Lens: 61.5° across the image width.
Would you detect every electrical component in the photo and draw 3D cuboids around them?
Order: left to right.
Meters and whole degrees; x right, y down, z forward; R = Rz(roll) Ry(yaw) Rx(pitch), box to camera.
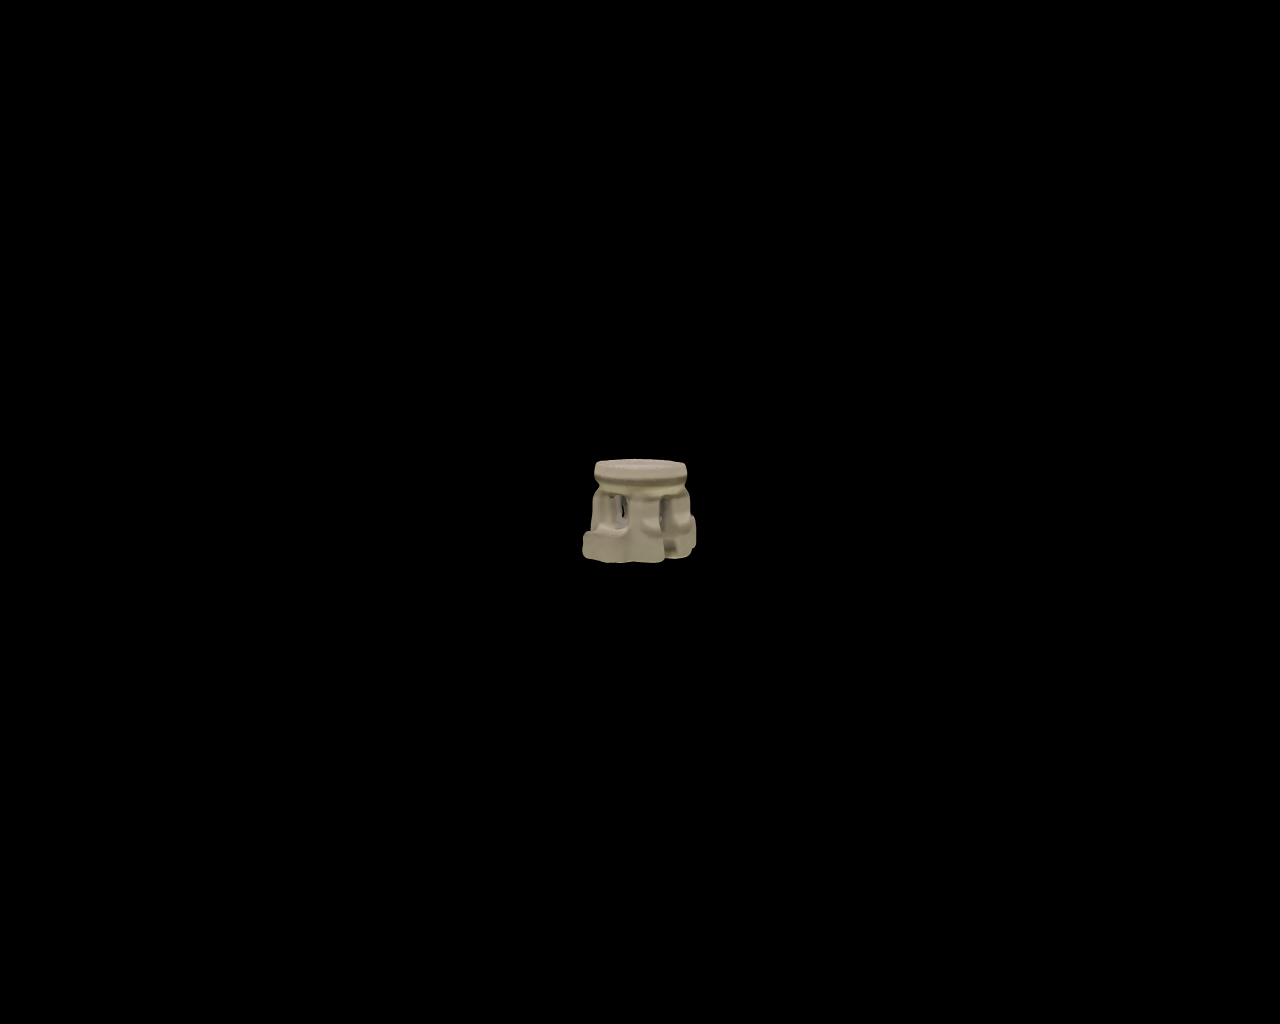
[{"bbox_3d":[0.001,-0.003,0.650,0.078,0.057,0.058,-8,12,-43],"label":"electrical component"}]
